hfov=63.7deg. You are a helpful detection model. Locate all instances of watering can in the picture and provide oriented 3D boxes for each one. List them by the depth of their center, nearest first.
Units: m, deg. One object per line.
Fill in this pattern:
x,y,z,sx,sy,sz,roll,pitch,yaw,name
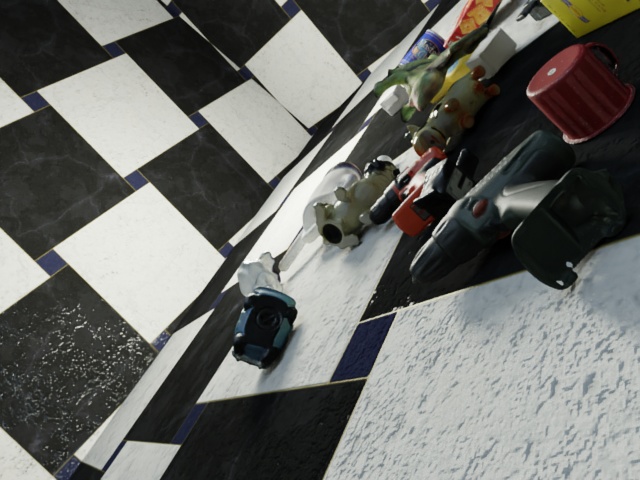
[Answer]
0.004,-0.066,1.311,0.341,0.104,0.229,-46,10,45,watering can

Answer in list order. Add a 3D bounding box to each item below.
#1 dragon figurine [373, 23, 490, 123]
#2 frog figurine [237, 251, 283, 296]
0.265,-0.377,1.107,0.240,0.121,0.418,-22,23,49,dragon figurine
-0.154,0.119,1.302,0.163,0.123,0.134,-90,7,-59,frog figurine
